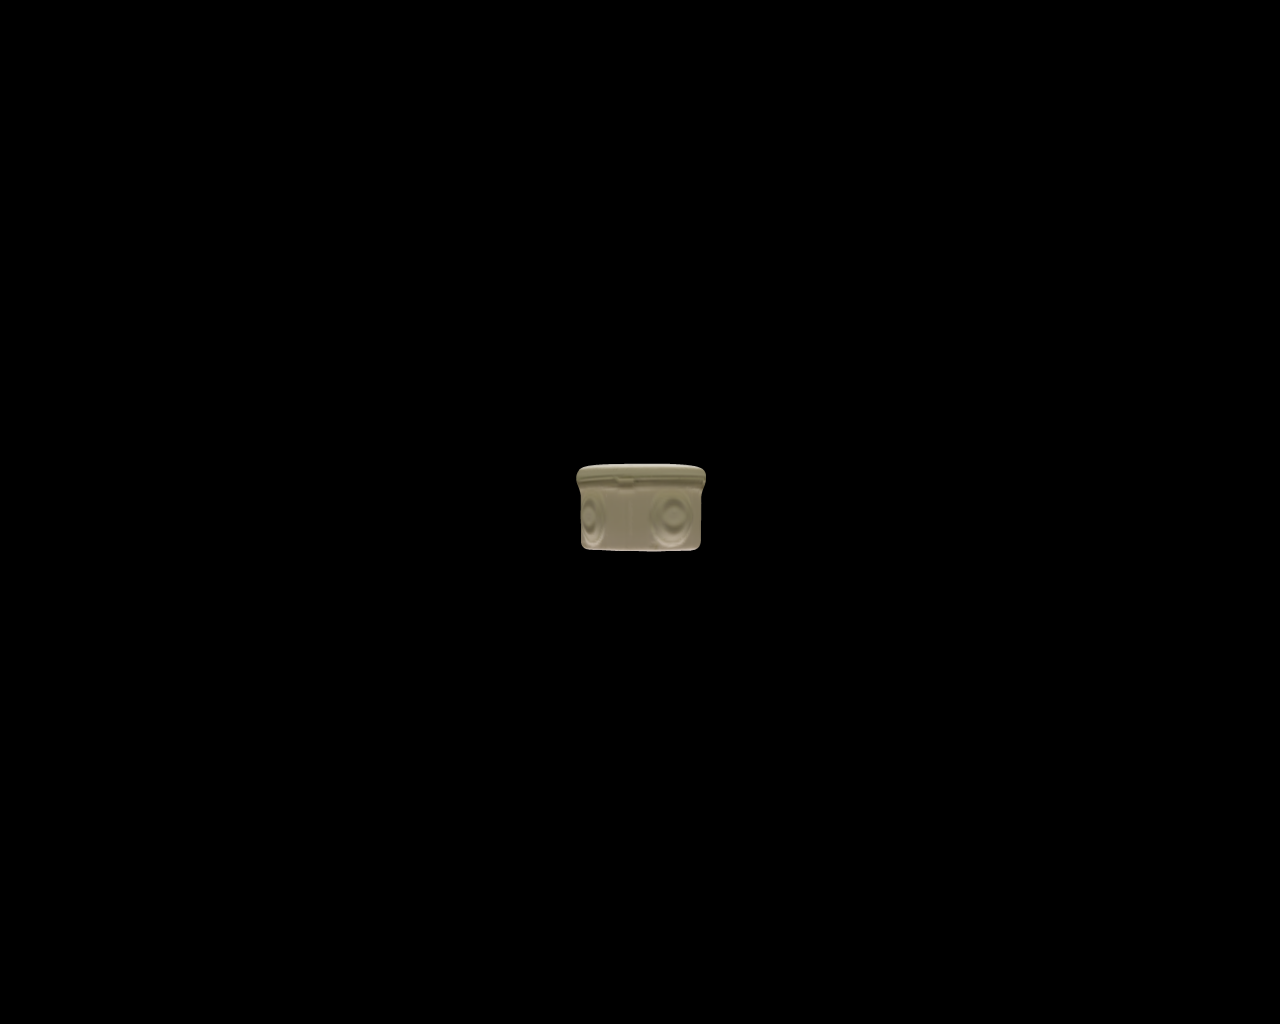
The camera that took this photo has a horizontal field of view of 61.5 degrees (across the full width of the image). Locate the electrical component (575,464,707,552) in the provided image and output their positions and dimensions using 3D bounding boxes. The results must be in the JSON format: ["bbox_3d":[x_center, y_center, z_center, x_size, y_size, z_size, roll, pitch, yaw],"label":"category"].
[{"bbox_3d":[0.001,-0.003,0.650,0.080,0.051,0.080,0,0,0],"label":"electrical component"}]
